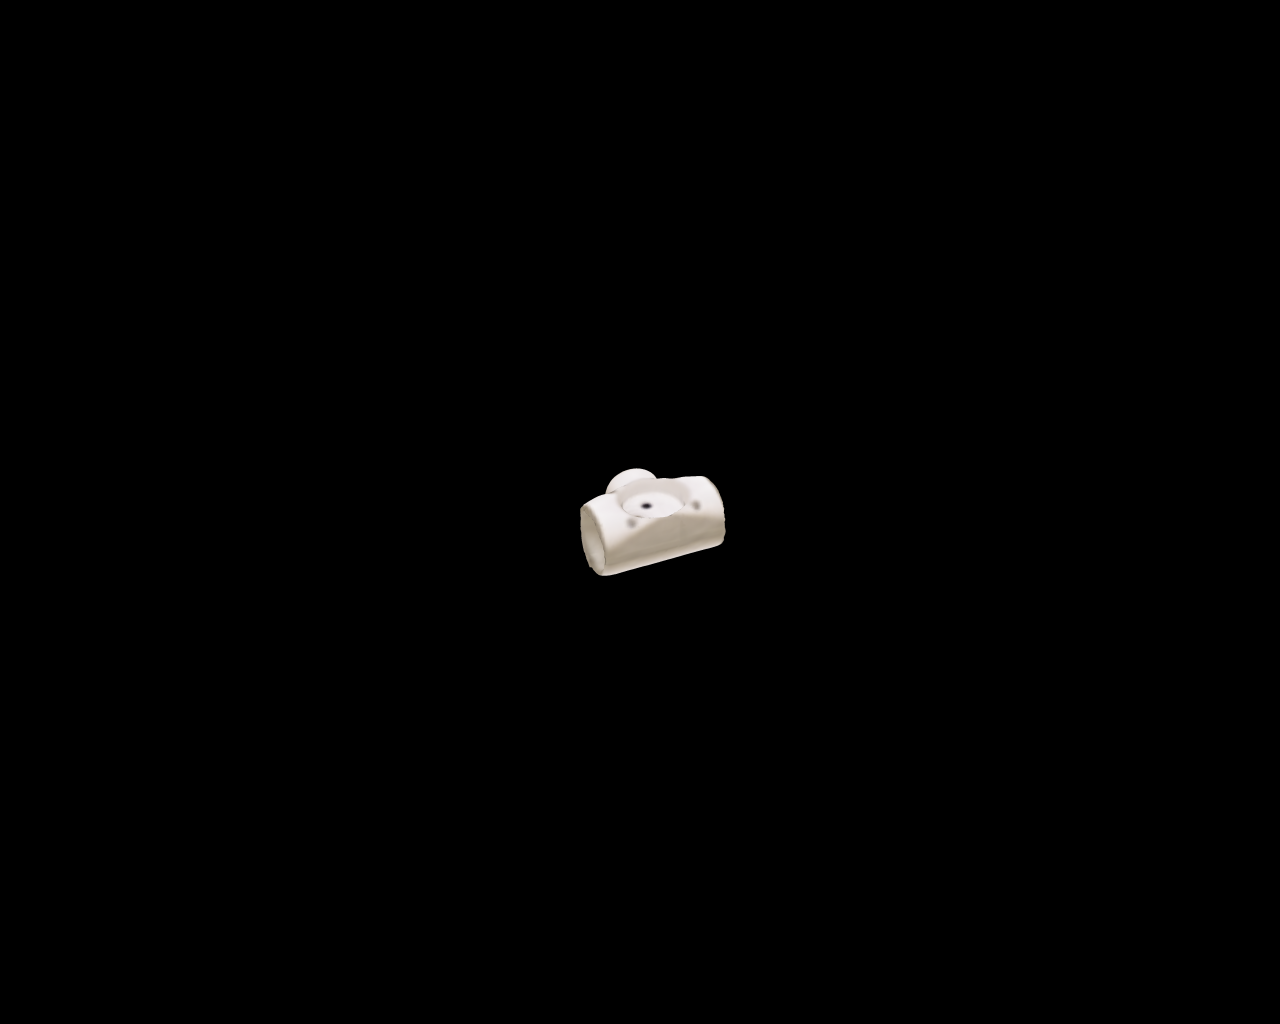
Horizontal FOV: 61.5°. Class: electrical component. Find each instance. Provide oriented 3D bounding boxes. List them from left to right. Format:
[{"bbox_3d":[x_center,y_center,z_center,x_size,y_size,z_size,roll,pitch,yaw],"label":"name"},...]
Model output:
[{"bbox_3d":[0.001,-0.003,0.650,0.077,0.044,0.079,-14,40,-17],"label":"electrical component"}]
